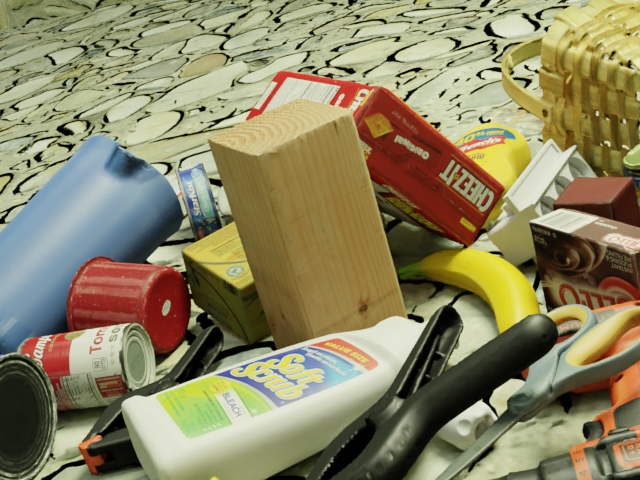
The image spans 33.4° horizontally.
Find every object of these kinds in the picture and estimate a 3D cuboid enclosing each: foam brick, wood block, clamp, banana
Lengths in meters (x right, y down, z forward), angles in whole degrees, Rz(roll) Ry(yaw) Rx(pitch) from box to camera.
[{"bbox_3d":[0.234,-0.009,0.889,0.053,0.078,0.051,3,31,38],"label":"foam brick"},{"bbox_3d":[-0.006,0.001,0.861,0.090,0.206,0.090,-26,25,-22],"label":"wood block"},{"bbox_3d":[-0.109,0.131,0.854,0.171,0.039,0.120,-40,26,-32],"label":"clamp"},{"bbox_3d":[0.138,0.044,0.892,0.069,0.037,0.198,-40,26,-8],"label":"banana"},{"bbox_3d":[0.052,0.117,0.704,0.210,0.036,0.165,-44,8,-5],"label":"clamp"}]

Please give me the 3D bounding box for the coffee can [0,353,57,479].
[{"bbox_3d":[-0.301,0.147,0.863,0.140,0.103,0.102,-7,25,22],"label":"coffee can"}]

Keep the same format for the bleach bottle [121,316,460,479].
[{"bbox_3d":[-0.013,0.114,0.796,0.250,0.068,0.103,-22,31,-18],"label":"bleach bottle"}]

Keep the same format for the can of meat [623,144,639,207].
[{"bbox_3d":[0.307,-0.035,0.891,0.057,0.084,0.102,-34,29,-34],"label":"can of meat"}]

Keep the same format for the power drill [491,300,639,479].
[{"bbox_3d":[0.173,0.117,0.678,0.184,0.057,0.187,-13,25,9],"label":"power drill"}]

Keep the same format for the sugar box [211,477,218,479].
[{"bbox_3d":[-0.046,0.208,0.627,0.093,0.048,0.177,-31,26,-30],"label":"sugar box"}]

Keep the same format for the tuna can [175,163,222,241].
[{"bbox_3d":[-0.136,-0.043,1.202,0.033,0.086,0.086,-16,23,-7],"label":"tuna can"}]

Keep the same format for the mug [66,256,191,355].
[{"bbox_3d":[-0.168,0.064,0.997,0.082,0.093,0.117,2,-7,27],"label":"mug"}]

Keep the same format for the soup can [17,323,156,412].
[{"bbox_3d":[-0.202,0.111,0.922,0.102,0.068,0.068,-9,24,14],"label":"soup can"}]

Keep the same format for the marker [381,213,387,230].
[{"bbox_3d":[0.009,-0.002,1.098,0.121,0.020,0.020,-17,23,-2],"label":"marker"}]

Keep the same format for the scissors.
[{"bbox_3d":[0.125,0.094,0.677,0.201,0.016,0.096,-29,21,-12],"label":"scissors"}]

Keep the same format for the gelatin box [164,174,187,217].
[{"bbox_3d":[-0.187,-0.054,1.333,0.073,0.030,0.089,-8,24,22],"label":"gelatin box"}]

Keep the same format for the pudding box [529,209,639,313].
[{"bbox_3d":[0.212,0.030,0.800,0.039,0.090,0.114,-24,23,-21],"label":"pudding box"}]

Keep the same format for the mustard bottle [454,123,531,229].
[{"bbox_3d":[0.168,-0.076,1.107,0.096,0.058,0.191,-13,22,26],"label":"mustard bottle"}]

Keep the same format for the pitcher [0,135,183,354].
[{"bbox_3d":[-0.258,0.025,1.060,0.145,0.149,0.242,4,44,43],"label":"pitcher"}]

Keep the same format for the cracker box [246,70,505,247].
[{"bbox_3d":[0.046,-0.082,0.988,0.072,0.164,0.214,-58,27,-4],"label":"cracker box"}]
